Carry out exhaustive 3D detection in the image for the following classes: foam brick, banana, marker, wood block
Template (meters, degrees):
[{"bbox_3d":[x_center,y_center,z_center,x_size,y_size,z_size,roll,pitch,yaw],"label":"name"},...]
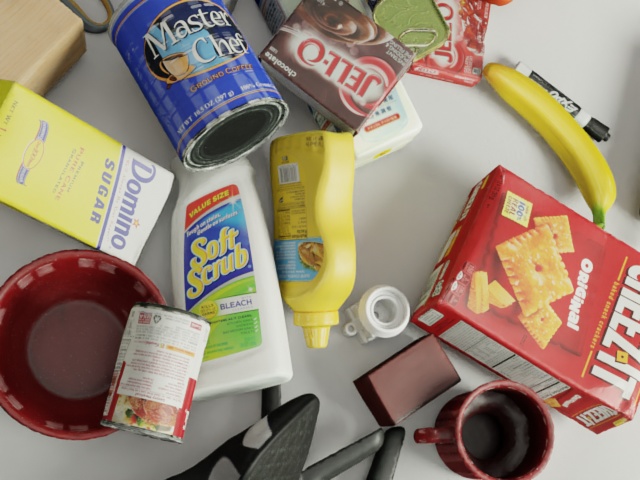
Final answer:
[{"bbox_3d":[0.079,0.129,0.977,0.078,0.053,0.051,-31,87,-18],"label":"foam brick"},{"bbox_3d":[0.237,-0.102,1.058,0.198,0.037,0.069,54,32,5],"label":"banana"},{"bbox_3d":[0.246,-0.139,1.088,0.121,0.020,0.020,36,73,-3],"label":"marker"},{"bbox_3d":[-0.306,-0.131,0.918,0.091,0.090,0.206,40,78,-2],"label":"wood block"}]

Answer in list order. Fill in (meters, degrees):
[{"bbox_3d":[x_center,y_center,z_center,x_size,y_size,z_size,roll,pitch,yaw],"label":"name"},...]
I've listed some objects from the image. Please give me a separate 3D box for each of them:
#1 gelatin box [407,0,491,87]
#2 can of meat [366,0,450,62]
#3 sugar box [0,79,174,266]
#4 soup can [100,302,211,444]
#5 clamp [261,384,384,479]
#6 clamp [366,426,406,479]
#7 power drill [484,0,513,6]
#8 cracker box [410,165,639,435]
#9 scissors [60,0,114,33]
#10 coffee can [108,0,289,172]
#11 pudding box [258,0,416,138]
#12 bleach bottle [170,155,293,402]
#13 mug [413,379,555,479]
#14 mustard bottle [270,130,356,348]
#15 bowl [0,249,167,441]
[{"bbox_3d":[0.129,-0.204,1.069,0.073,0.030,0.089,12,76,-10],"label":"gelatin box"},{"bbox_3d":[0.072,-0.231,1.010,0.057,0.102,0.084,-30,58,10],"label":"can of meat"},{"bbox_3d":[-0.213,-0.054,0.904,0.176,0.048,0.093,30,81,-39],"label":"sugar box"},{"bbox_3d":[-0.133,0.108,0.868,0.068,0.069,0.102,15,76,-9],"label":"soup can"},{"bbox_3d":[-0.037,0.202,0.945,0.120,0.039,0.171,36,74,14],"label":"clamp"},{"bbox_3d":[0.049,0.292,0.944,0.209,0.036,0.164,-40,87,-18],"label":"clamp"},{"bbox_3d":[0.180,-0.347,1.090,0.187,0.057,0.184,46,59,3],"label":"power drill"},{"bbox_3d":[0.215,0.055,1.000,0.213,0.072,0.164,31,63,-5],"label":"cracker box"},{"bbox_3d":[-0.288,-0.244,0.993,0.201,0.016,0.096,32,73,-4],"label":"scissors"},{"bbox_3d":[-0.105,-0.144,0.918,0.102,0.103,0.140,-27,75,-16],"label":"coffee can"},{"bbox_3d":[0.014,-0.160,0.950,0.113,0.039,0.090,36,80,0],"label":"pudding box"},{"bbox_3d":[-0.095,0.011,0.956,0.102,0.068,0.251,-13,74,5],"label":"bleach bottle"},{"bbox_3d":[0.141,0.177,0.966,0.117,0.082,0.093,-2,79,-13],"label":"mug"},{"bbox_3d":[-0.006,0.001,0.960,0.058,0.096,0.191,-1,88,-36],"label":"mustard bottle"},{"bbox_3d":[-0.208,0.092,0.919,0.162,0.055,0.162,3,78,-13],"label":"bowl"}]
